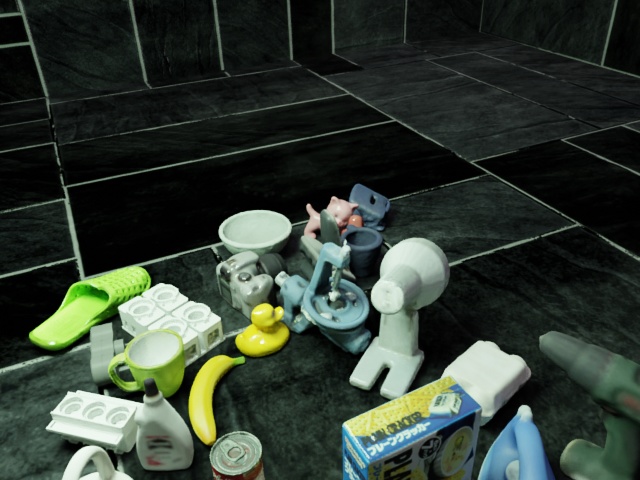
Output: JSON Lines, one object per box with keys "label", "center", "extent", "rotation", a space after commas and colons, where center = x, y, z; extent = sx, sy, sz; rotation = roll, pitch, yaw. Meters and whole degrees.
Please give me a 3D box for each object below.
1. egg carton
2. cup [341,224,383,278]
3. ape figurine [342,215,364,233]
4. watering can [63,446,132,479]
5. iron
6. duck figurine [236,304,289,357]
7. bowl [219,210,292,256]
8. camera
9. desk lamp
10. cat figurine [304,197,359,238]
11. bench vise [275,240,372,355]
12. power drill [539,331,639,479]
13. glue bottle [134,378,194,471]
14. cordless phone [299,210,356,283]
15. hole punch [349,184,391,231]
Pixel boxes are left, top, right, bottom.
{"label": "egg carton", "center": [0.268, 0.230, 0.938], "extent": [0.151, 0.069, 0.107], "rotation": [-29, 40, -36]}
{"label": "cup", "center": [0.085, 0.026, 1.255], "extent": [0.092, 0.095, 0.117], "rotation": [-13, 33, -16]}
{"label": "ape figurine", "center": [0.085, -0.016, 1.326], "extent": [0.077, 0.092, 0.076], "rotation": [17, 37, 28]}
{"label": "watering can", "center": [-0.258, 0.329, 0.688], "extent": [0.173, 0.194, 0.100], "rotation": [-9, 32, -12]}
{"label": "iron", "center": [0.267, 0.305, 0.749], "extent": [0.118, 0.141, 0.258], "rotation": [5, 32, 11]}
{"label": "duck figurine", "center": [-0.107, 0.160, 1.057], "extent": [0.105, 0.086, 0.077], "rotation": [-20, 36, -27]}
{"label": "bowl", "center": [-0.147, 0.001, 1.327], "extent": [0.167, 0.075, 0.167], "rotation": [-1, 32, 1]}
{"label": "camera", "center": [-0.128, 0.076, 1.180], "extent": [0.137, 0.101, 0.142], "rotation": [-24, 38, -31]}
{"label": "desk lamp", "center": [0.138, 0.125, 0.978], "extent": [0.117, 0.214, 0.204], "rotation": [13, 35, 23]}
{"label": "cat figurine", "center": [0.026, -0.058, 1.372], "extent": [0.127, 0.118, 0.067], "rotation": [8, 33, 16]}
{"label": "bench vise", "center": [-0.005, 0.092, 1.033], "extent": [0.207, 0.220, 0.122], "rotation": [10, 34, 19]}
{"label": "power drill", "center": [0.395, 0.245, 0.774], "extent": [0.228, 0.209, 0.076], "rotation": [20, 38, 32]}
{"label": "glue bottle", "center": [-0.229, 0.261, 0.816], "extent": [0.078, 0.173, 0.037], "rotation": [-4, 32, -3]}
{"label": "cordless phone", "center": [0.011, 0.004, 1.208], "extent": [0.094, 0.185, 0.147], "rotation": [-17, 35, -23]}
{"label": "hole punch", "center": [0.125, -0.085, 1.436], "extent": [0.101, 0.091, 0.109], "rotation": [5, 32, 12]}
